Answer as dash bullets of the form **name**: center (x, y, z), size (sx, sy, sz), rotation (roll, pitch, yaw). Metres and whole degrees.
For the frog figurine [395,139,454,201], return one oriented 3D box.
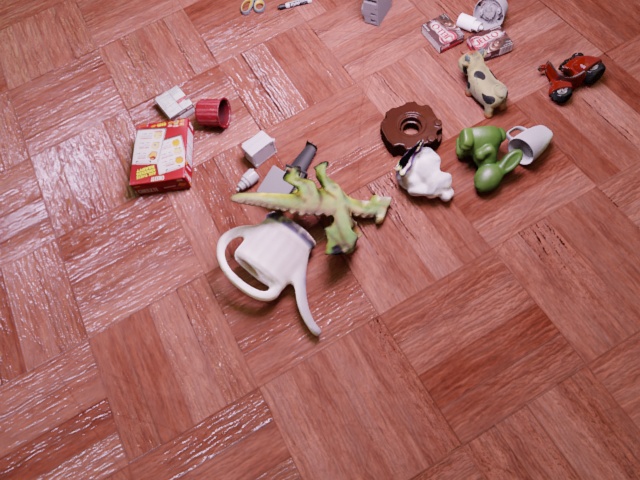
- **frog figurine**: center (0.287, -0.171, 1.380), size (0.158, 0.121, 0.140), rotation (37, 59, -15)

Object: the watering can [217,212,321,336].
- **watering can**: center (-0.091, 0.067, 1.298), size (0.349, 0.102, 0.227), rotation (35, 69, 9)

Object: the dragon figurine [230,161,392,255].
- **dragon figurine**: center (0.004, -0.065, 1.295), size (0.413, 0.119, 0.247), rotation (-18, 60, -30)
